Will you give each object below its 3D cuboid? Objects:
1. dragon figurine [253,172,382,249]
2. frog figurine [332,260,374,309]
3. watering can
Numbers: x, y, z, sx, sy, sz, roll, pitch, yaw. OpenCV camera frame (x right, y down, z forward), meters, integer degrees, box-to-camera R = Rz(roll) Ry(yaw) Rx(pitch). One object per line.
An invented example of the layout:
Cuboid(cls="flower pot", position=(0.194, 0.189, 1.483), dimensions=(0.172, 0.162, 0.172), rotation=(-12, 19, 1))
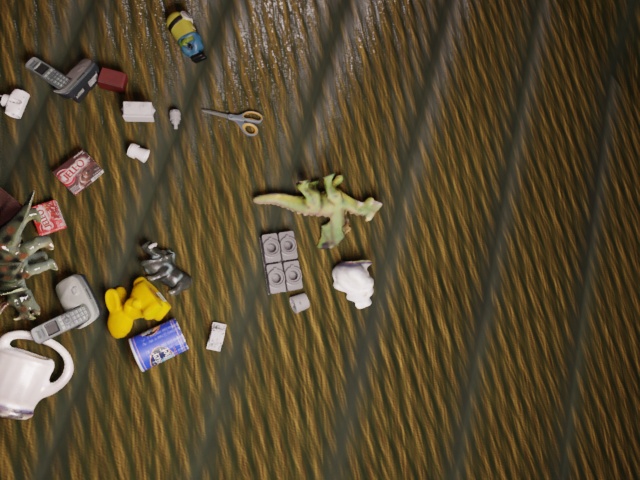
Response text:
Cuboid(cls="dragon figurine", position=(0.005, -0.086, 1.705), dimensions=(0.411, 0.122, 0.242), rotation=(-17, 92, -9))
Cuboid(cls="frog figurine", position=(0.108, 0.145, 1.670), dimensions=(0.137, 0.123, 0.160), rotation=(-3, 88, 18))
Cuboid(cls="watering can", position=(-0.849, 0.345, 1.370), dimensions=(0.347, 0.103, 0.228), rotation=(20, 72, -11))
